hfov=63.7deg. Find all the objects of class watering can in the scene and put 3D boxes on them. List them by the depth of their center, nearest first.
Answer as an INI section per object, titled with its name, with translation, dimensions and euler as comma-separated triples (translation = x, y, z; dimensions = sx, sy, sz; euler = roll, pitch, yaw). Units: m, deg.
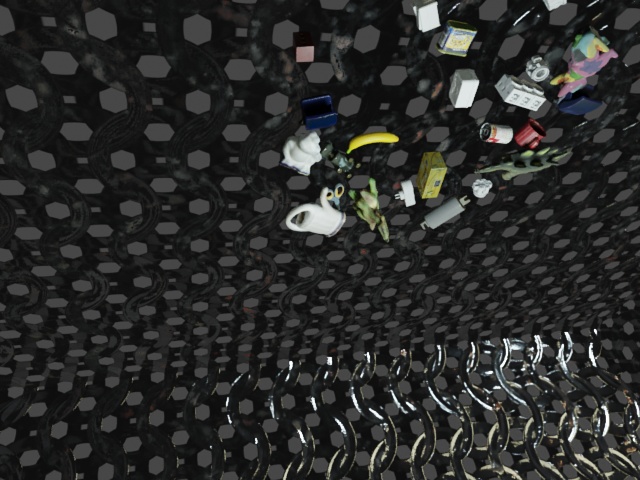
[watering can]
translation = 0.006, -0.104, 2.065
dimensions = 0.223, 0.106, 0.342
euler = 14, 151, -29

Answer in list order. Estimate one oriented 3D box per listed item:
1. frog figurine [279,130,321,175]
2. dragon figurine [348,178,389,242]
[frog figurine]
translation = -0.056, -0.320, 1.783
dimensions = 0.138, 0.124, 0.156
euler = 35, 122, 11
[dragon figurine]
translation = 0.215, -0.088, 2.065
dimensions = 0.122, 0.248, 0.401
euler = -22, 140, 4
